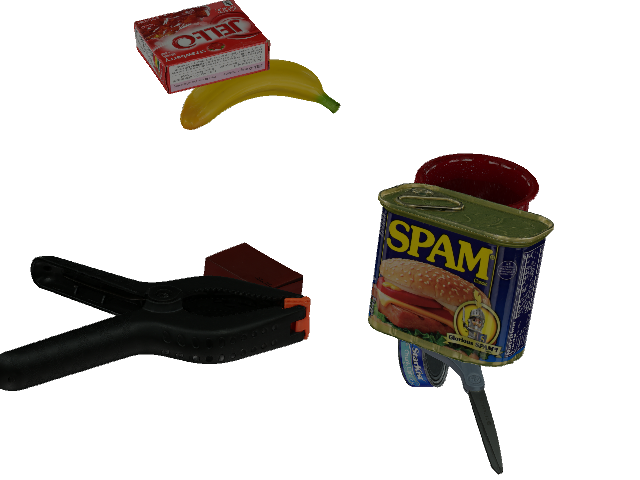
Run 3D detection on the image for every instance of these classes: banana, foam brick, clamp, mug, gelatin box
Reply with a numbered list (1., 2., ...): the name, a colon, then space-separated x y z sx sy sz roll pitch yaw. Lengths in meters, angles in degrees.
1. banana: -0.068 -0.153 1.089 0.197 0.037 0.070 -13 53 -37
2. foam brick: -0.062 0.045 0.961 0.078 0.051 0.052 29 34 35
3. clamp: -0.114 0.048 0.738 0.209 0.036 0.164 -2 25 -11
4. mug: 0.111 -0.017 0.839 0.093 0.081 0.117 -18 36 -30
5. gelatin box: -0.094 -0.155 0.846 0.089 0.030 0.073 -18 45 -19

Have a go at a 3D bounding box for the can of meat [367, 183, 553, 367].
1. can of meat: 0.080 0.020 0.638 0.102 0.084 0.057 19 23 31

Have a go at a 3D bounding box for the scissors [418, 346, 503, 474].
1. scissors: 0.123 0.124 0.987 0.096 0.016 0.201 8 44 3

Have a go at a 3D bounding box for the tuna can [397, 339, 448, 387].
1. tuna can: 0.120 0.128 1.239 0.034 0.086 0.086 -5 -2 26
